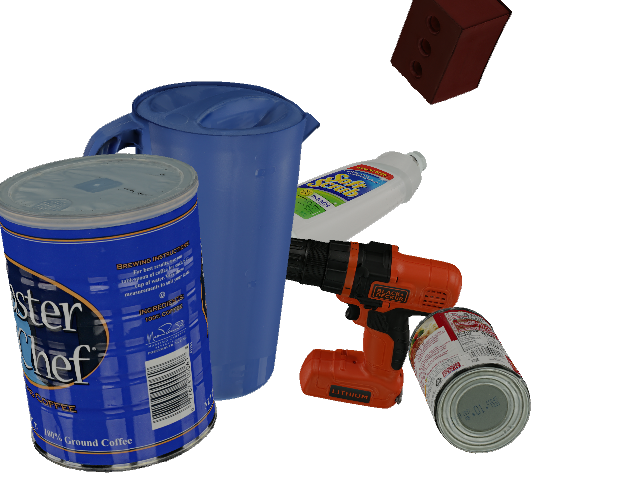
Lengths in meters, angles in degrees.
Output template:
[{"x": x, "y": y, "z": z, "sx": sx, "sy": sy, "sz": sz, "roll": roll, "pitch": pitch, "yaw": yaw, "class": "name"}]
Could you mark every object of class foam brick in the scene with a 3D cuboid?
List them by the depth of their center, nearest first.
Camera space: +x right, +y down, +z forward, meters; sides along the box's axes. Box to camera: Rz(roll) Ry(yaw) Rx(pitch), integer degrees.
[{"x": 0.095, "y": -0.149, "z": 0.787, "sx": 0.051, "sy": 0.053, "sz": 0.078, "roll": -25, "pitch": -28, "yaw": -31, "class": "foam brick"}]

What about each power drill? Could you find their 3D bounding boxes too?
[{"x": 0.030, "y": 0.079, "z": 1.042, "sx": 0.184, "sy": 0.188, "sz": 0.057, "roll": 11, "pitch": 43, "yaw": -1, "class": "power drill"}]

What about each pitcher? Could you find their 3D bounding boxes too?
[{"x": -0.094, "y": 0.003, "z": 0.851, "sx": 0.149, "sy": 0.243, "sz": 0.144, "roll": 11, "pitch": 25, "yaw": 14, "class": "pitcher"}]

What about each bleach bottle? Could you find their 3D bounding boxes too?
[{"x": 0.031, "y": -0.053, "z": 1.314, "sx": 0.250, "sy": 0.068, "sz": 0.103, "roll": -31, "pitch": 44, "yaw": -34, "class": "bleach bottle"}]

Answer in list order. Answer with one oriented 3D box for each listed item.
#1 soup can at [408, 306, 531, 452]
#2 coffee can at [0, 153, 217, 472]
[{"x": 0.104, "y": 0.097, "z": 0.759, "sx": 0.068, "sy": 0.068, "sz": 0.102, "roll": 0, "pitch": 18, "yaw": -5, "class": "soup can"}, {"x": -0.111, "y": 0.035, "z": 0.566, "sx": 0.103, "sy": 0.140, "sz": 0.103, "roll": -2, "pitch": 21, "yaw": 1, "class": "coffee can"}]
